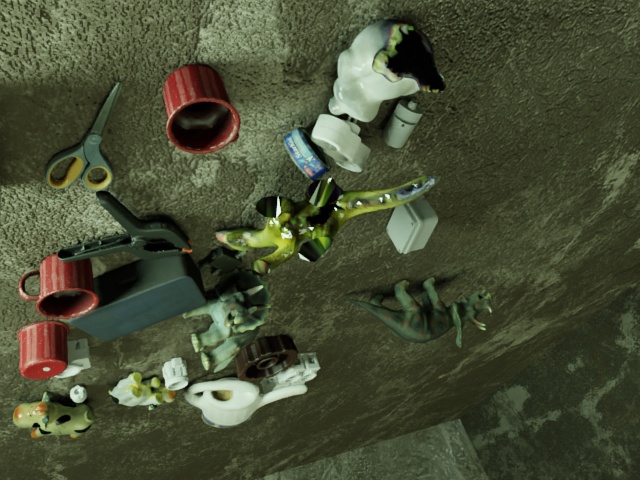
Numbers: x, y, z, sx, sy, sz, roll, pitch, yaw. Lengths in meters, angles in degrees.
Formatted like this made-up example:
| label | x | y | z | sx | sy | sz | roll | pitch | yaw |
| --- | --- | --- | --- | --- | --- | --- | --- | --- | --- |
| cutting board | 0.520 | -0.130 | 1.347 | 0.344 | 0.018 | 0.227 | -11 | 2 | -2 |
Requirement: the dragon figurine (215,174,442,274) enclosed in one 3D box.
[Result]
| label | x | y | z | sx | sy | sz | roll | pitch | yaw |
| --- | --- | --- | --- | --- | --- | --- | --- | --- | --- |
| dragon figurine | 0.003 | -0.045 | 0.901 | 0.409 | 0.121 | 0.244 | -15 | -173 | 8 |

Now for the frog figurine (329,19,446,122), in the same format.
| label | x | y | z | sx | sy | sz | roll | pitch | yaw |
| --- | --- | --- | --- | --- | --- | --- | --- | --- | --- |
| frog figurine | 0.083 | -0.238 | 0.739 | 0.138 | 0.122 | 0.159 | -12 | -177 | -30 |

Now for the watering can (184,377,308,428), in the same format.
| label | x | y | z | sx | sy | sz | roll | pitch | yaw |
| --- | --- | --- | --- | --- | --- | --- | --- | --- | --- |
| watering can | -0.223 | 0.474 | 1.522 | 0.347 | 0.106 | 0.219 | 5 | 140 | -11 |
